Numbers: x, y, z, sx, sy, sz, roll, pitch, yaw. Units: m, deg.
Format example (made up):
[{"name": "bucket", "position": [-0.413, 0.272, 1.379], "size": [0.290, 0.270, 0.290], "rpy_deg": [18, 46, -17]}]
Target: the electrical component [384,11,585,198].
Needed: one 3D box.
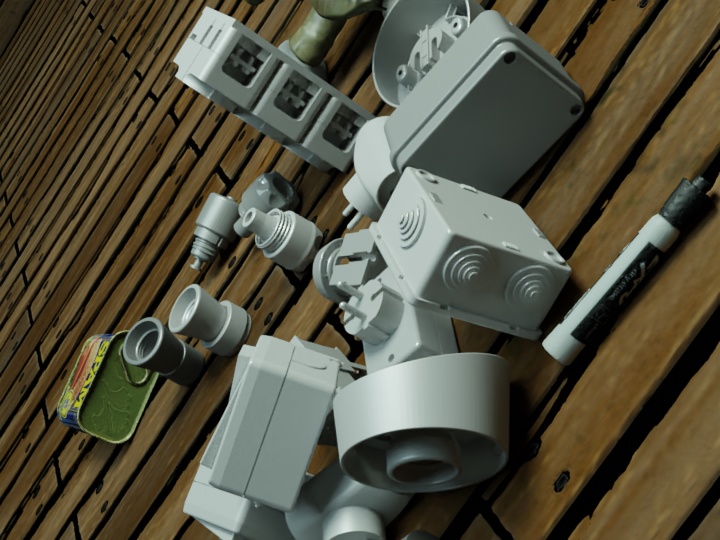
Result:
[{"name": "electrical component", "position": [0.078, -0.097, 0.690], "size": [0.113, 0.078, 0.057], "rpy_deg": [-47, 29, 23]}]

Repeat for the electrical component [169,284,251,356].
[{"name": "electrical component", "position": [-0.126, 0.043, 0.902], "size": [0.045, 0.055, 0.045], "rpy_deg": [-37, 37, 34]}]

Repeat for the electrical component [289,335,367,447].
[{"name": "electrical component", "position": [-0.024, 0.082, 0.701], "size": [0.042, 0.081, 0.063], "rpy_deg": [-53, 53, 14]}]

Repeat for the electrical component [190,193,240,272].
[{"name": "electrical component", "position": [-0.135, -0.035, 1.002], "size": [0.040, 0.040, 0.078], "rpy_deg": [19, 81, 60]}]

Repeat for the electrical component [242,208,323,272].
[{"name": "electrical component", "position": [-0.065, -0.028, 0.865], "size": [0.043, 0.062, 0.043], "rpy_deg": [-37, 37, 35]}]

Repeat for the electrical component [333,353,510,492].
[{"name": "electrical component", "position": [0.035, 0.081, 0.586], "size": [0.099, 0.099, 0.064], "rpy_deg": [-33, 46, 39]}]

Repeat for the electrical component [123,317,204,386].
[{"name": "electrical component", "position": [-0.166, 0.073, 0.927], "size": [0.044, 0.065, 0.044], "rpy_deg": [-18, 55, 27]}]

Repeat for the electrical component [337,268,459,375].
[{"name": "electrical component", "position": [0.016, 0.031, 0.675], "size": [0.047, 0.076, 0.083], "rpy_deg": [-43, 34, 28]}]

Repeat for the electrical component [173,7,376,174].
[{"name": "electrical component", "position": [-0.071, -0.144, 0.887], "size": [0.061, 0.150, 0.089], "rpy_deg": [-57, 30, 4]}]

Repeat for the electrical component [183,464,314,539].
[{"name": "electrical component", "position": [-0.072, 0.154, 0.717], "size": [0.096, 0.062, 0.061], "rpy_deg": [-2, 62, 57]}]

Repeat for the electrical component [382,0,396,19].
[{"name": "electrical component", "position": [0.044, -0.203, 0.874], "size": [0.040, 0.040, 0.078], "rpy_deg": [-48, 32, 21]}]

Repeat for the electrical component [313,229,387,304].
[{"name": "electrical component", "position": [0.000, 0.000, 0.759], "size": [0.055, 0.048, 0.066], "rpy_deg": [-6, 59, 47]}]

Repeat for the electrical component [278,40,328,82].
[{"name": "electrical component", "position": [-0.070, -0.167, 1.014], "size": [0.079, 0.043, 0.077], "rpy_deg": [-39, 36, 33]}]

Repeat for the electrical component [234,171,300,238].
[{"name": "electrical component", "position": [-0.086, -0.053, 0.938], "size": [0.062, 0.043, 0.043], "rpy_deg": [-43, 34, 30]}]

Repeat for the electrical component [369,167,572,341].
[{"name": "electrical component", "position": [0.063, -0.012, 0.619], "size": [0.048, 0.100, 0.099], "rpy_deg": [-63, 27, 22]}]

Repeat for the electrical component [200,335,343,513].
[{"name": "electrical component", "position": [-0.054, 0.094, 0.633], "size": [0.061, 0.061, 0.096], "rpy_deg": [-84, 14, -79]}]

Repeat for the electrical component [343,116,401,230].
[{"name": "electrical component", "position": [0.014, -0.063, 0.793], "size": [0.079, 0.043, 0.077], "rpy_deg": [-49, 32, 21]}]

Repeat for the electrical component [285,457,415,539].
[{"name": "electrical component", "position": [-0.004, 0.147, 0.636], "size": [0.077, 0.043, 0.079], "rpy_deg": [-42, 34, 30]}]

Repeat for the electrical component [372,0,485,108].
[{"name": "electrical component", "position": [0.057, -0.157, 0.788], "size": [0.099, 0.064, 0.099], "rpy_deg": [-37, 37, 35]}]
